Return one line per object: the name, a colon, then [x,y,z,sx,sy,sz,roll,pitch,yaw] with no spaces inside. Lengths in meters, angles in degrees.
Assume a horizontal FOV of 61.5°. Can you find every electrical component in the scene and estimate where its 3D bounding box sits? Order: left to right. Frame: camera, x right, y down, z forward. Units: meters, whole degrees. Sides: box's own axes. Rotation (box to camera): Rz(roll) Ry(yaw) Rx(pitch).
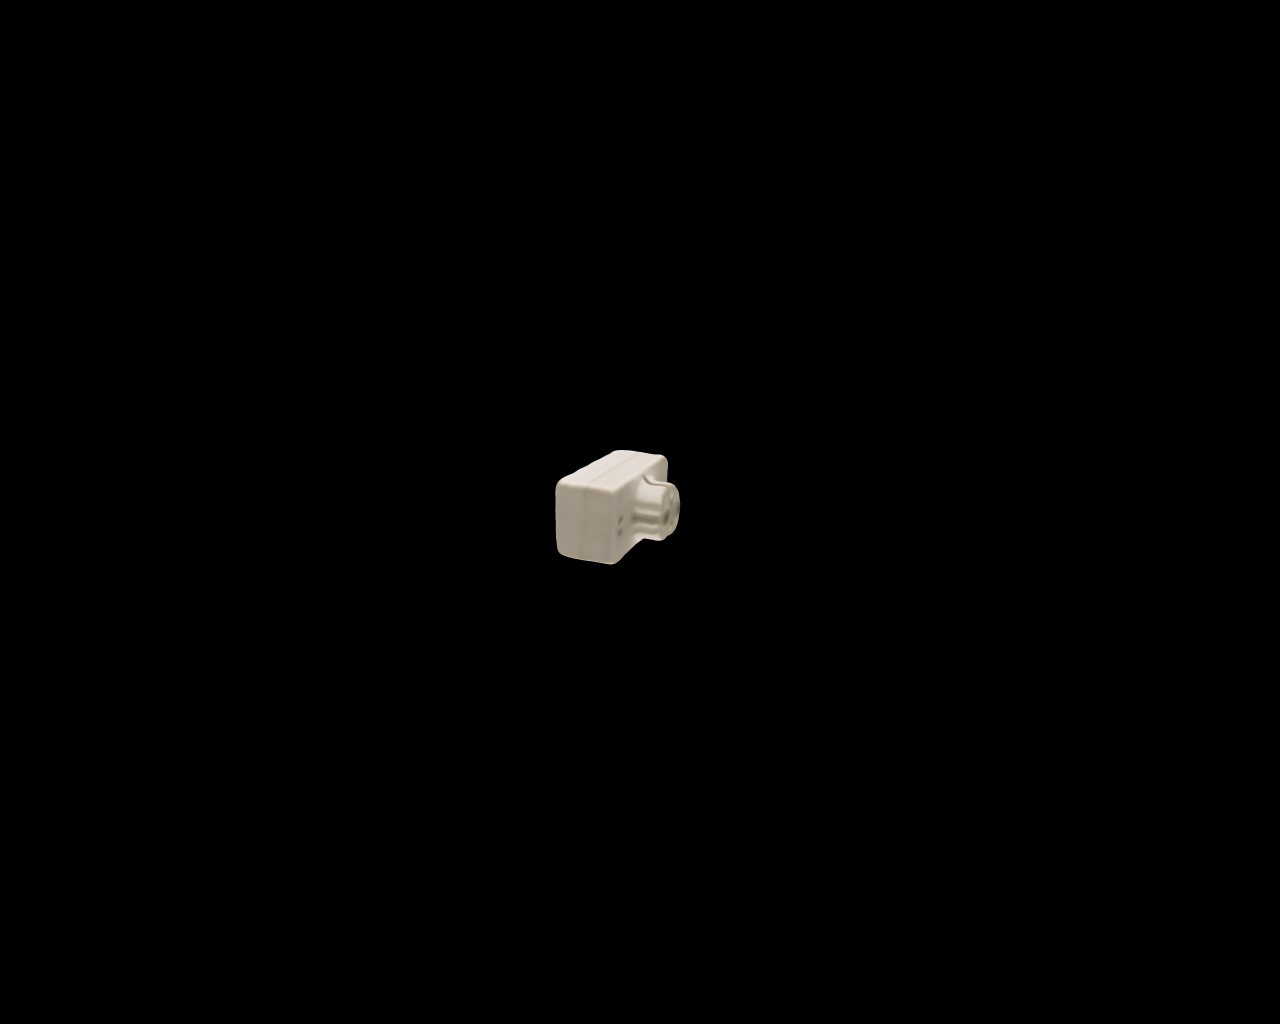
electrical component: [0.001,-0.003,0.650,0.076,0.047,0.083,8,20,22]
